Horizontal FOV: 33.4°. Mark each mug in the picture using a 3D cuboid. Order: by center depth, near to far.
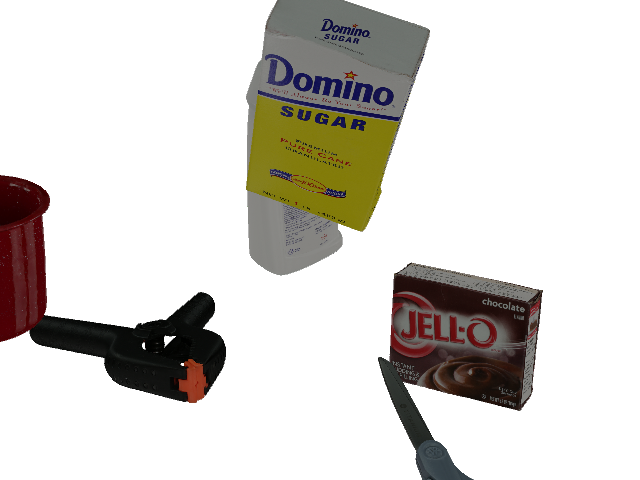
[{"bbox_3d":[-0.225,0.015,0.665,0.117,0.081,0.093,-16,31,-36],"label":"mug"}]

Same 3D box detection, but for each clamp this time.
[{"bbox_3d":[-0.127,0.082,0.867,0.164,0.036,0.210,-11,15,-31],"label":"clamp"}]

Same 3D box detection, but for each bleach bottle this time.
[{"bbox_3d":[-0.026,-0.091,1.063,0.102,0.251,0.068,-27,43,-34],"label":"bleach bottle"}]

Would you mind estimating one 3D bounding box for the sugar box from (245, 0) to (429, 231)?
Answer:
[{"bbox_3d":[0.005,-0.079,0.689,0.093,0.048,0.176,19,-28,4],"label":"sugar box"}]

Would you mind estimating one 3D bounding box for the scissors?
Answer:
[{"bbox_3d":[0.086,0.135,0.626,0.096,0.016,0.201,4,33,-2],"label":"scissors"}]

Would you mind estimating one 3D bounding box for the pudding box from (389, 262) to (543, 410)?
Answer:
[{"bbox_3d":[0.111,0.072,0.825,0.114,0.090,0.039,10,22,24],"label":"pudding box"}]
